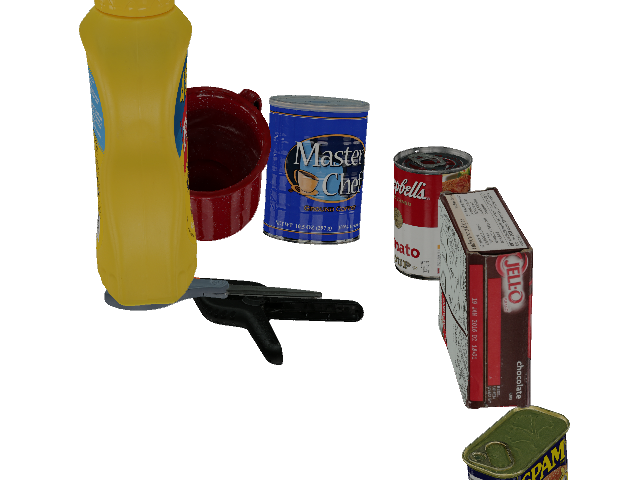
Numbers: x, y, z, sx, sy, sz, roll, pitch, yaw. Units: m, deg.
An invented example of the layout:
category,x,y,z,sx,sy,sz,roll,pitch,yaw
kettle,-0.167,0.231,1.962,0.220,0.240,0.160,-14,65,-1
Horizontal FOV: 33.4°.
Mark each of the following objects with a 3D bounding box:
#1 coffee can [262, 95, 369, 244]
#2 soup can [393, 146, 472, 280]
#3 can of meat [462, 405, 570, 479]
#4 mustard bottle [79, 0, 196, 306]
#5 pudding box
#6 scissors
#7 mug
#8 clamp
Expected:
category,x,y,z,sx,sy,sz,roll,pitch,yaw
coffee can,-0.005,-0.075,1.100,0.103,0.140,0.103,3,12,-1
soup can,0.098,-0.024,0.937,0.068,0.102,0.068,-1,23,0
can of meat,0.170,0.203,0.909,0.058,0.084,0.101,13,31,41
mustard bottle,-0.097,-0.067,0.576,0.058,0.192,0.096,-2,32,-7
pudding box,0.090,0.028,0.593,0.039,0.090,0.113,-3,20,-2
scissors,-0.107,0.049,0.969,0.202,0.016,0.096,9,20,12
mug,-0.078,-0.061,0.786,0.093,0.117,0.081,26,-26,8
clamp,-0.077,0.086,1.252,0.210,0.036,0.164,14,23,28
